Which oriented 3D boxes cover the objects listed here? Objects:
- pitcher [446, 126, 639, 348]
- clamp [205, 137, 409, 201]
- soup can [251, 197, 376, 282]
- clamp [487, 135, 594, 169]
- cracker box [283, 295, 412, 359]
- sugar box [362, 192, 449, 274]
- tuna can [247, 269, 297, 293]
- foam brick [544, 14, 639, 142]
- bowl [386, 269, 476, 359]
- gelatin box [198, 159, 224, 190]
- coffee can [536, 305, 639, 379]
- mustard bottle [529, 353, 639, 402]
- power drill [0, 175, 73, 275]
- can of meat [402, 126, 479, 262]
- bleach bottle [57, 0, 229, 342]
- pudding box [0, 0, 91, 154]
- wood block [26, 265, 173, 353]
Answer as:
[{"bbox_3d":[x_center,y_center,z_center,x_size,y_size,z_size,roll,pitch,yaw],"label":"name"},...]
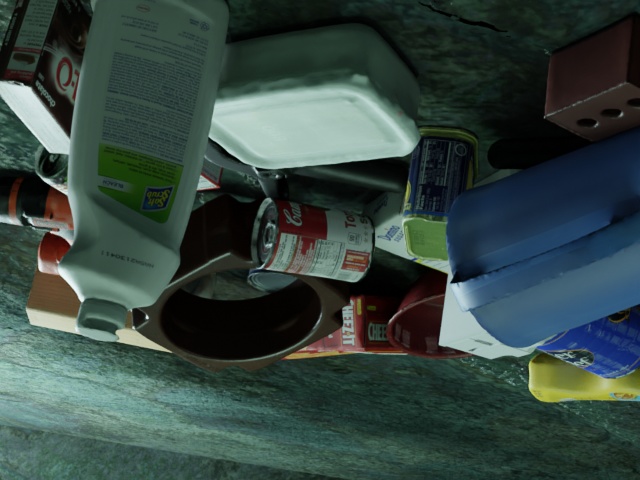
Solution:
[{"bbox_3d":[0.214,-0.011,0.763,0.144,0.149,0.243,33,140,-30],"label":"pitcher"},{"bbox_3d":[-0.044,-0.071,0.958,0.209,0.036,0.165,21,157,-38],"label":"clamp"},{"bbox_3d":[-0.007,0.001,1.012,0.102,0.068,0.069,9,161,-20],"label":"soup can"},{"bbox_3d":[0.220,-0.068,0.839,0.120,0.039,0.172,16,154,-31],"label":"clamp"},{"bbox_3d":[0.016,0.109,1.308,0.214,0.072,0.163,-6,172,39],"label":"cracker box"},{"bbox_3d":[0.135,-0.001,1.046,0.176,0.048,0.093,23,157,-18],"label":"sugar box"},{"bbox_3d":[-0.041,0.039,1.257,0.086,0.033,0.086,9,160,3],"label":"tuna can"},{"bbox_3d":[0.199,-0.107,0.723,0.052,0.051,0.078,21,157,-28],"label":"foam brick"},{"bbox_3d":[0.151,0.075,1.197,0.162,0.055,0.162,-3,147,-2],"label":"bowl"},{"bbox_3d":[-0.145,-0.076,1.005,0.073,0.030,0.089,-6,155,34],"label":"gelatin box"},{"bbox_3d":[0.270,0.078,1.116,0.140,0.103,0.103,24,156,-34],"label":"coffee can"},{"bbox_3d":[0.339,0.155,1.198,0.192,0.058,0.096,-4,168,34],"label":"mustard bottle"},{"bbox_3d":[-0.305,-0.014,1.205,0.184,0.057,0.187,8,160,5],"label":"power drill"},{"bbox_3d":[0.103,-0.036,0.914,0.057,0.084,0.102,6,160,11],"label":"can of meat"},{"bbox_3d":[-0.131,-0.057,0.725,0.102,0.251,0.068,14,160,-11],"label":"bleach bottle"},{"bbox_3d":[-0.197,-0.127,0.803,0.039,0.090,0.113,5,159,15],"label":"pudding box"},{"bbox_3d":[-0.267,0.079,1.392,0.206,0.091,0.090,12,160,-6],"label":"wood block"}]
